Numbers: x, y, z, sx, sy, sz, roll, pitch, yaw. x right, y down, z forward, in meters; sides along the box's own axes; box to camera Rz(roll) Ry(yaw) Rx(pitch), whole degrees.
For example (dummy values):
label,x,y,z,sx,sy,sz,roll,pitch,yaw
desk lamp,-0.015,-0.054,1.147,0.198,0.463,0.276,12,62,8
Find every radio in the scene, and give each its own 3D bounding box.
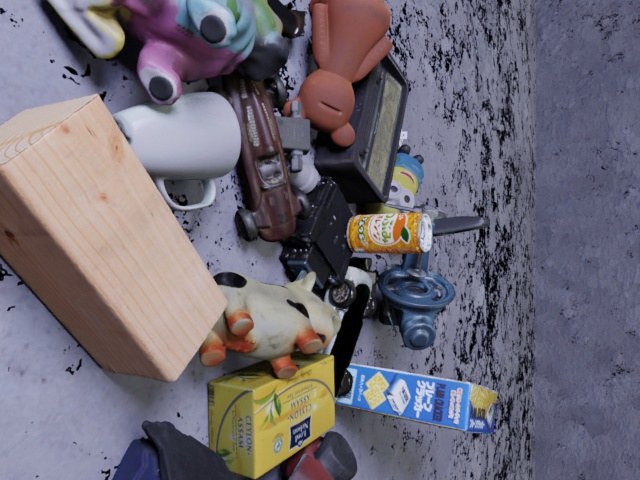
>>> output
label,x,y,z,sx,sy,sz,roll,pitch,yaw
radio,0.069,-0.182,0.831,0.131,0.073,0.229,40,56,-52

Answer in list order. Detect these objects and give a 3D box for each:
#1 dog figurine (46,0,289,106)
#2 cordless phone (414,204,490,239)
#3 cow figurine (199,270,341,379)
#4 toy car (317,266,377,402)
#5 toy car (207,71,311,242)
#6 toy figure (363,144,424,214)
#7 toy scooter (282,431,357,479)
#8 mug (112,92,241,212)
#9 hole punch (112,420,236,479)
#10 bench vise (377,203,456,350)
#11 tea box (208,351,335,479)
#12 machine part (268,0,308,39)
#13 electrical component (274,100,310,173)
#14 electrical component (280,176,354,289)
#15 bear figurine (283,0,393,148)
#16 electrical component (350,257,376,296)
label,x,y,z,sx,sy,sz,roll,pitch,yaw
dog figurine,-0.116,-0.216,0.492,0.191,0.108,0.219,42,29,-13
cordless phone,0.226,-0.026,0.987,0.146,0.184,0.088,5,81,-59
cow figurine,-0.053,0.084,0.602,0.194,0.085,0.127,21,30,-42
toy car,0.025,0.136,0.757,0.073,0.056,0.201,30,75,-48
toy car,-0.065,-0.093,0.603,0.089,0.053,0.201,-20,111,-27
toy figure,0.132,-0.090,0.930,0.180,0.082,0.089,-64,170,-48
toy scooter,-0.031,0.306,0.636,0.075,0.135,0.184,51,15,3
mug,-0.138,-0.080,0.491,0.107,0.081,0.109,-15,107,-47
hole punch,-0.137,0.245,0.486,0.142,0.092,0.116,50,11,-40
bench vise,0.153,0.051,0.867,0.224,0.129,0.240,-68,165,-64
tea box,-0.051,0.195,0.633,0.169,0.068,0.098,-7,96,-60
machine part,-0.067,-0.285,0.644,0.139,0.039,0.084,7,75,-57
electrical component,-0.044,-0.129,0.662,0.063,0.021,0.094,1,79,-18
electrical component,-0.001,-0.002,0.730,0.114,0.058,0.134,54,45,-41
bear figurine,0.023,-0.237,0.740,0.132,0.120,0.195,-121,-131,-69
electrical component,0.056,0.077,0.841,0.078,0.045,0.102,-1,87,-31
